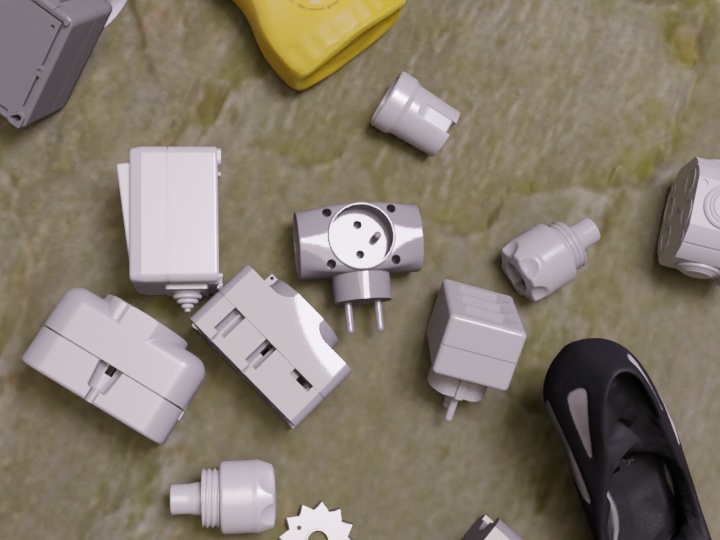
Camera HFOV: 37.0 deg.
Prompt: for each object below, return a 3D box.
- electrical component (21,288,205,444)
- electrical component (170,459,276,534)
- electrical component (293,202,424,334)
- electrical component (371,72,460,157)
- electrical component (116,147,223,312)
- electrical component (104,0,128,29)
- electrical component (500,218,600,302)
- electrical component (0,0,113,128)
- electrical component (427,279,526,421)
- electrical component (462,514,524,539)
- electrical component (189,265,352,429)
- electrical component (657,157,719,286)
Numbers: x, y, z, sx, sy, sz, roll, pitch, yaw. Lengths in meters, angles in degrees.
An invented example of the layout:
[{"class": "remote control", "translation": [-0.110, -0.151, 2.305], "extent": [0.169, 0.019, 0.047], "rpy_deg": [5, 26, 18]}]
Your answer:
[{"class": "electrical component", "translation": [-0.142, 0.054, 0.640], "extent": [0.095, 0.053, 0.059], "rpy_deg": [32, 78, -1]}, {"class": "electrical component", "translation": [-0.081, 0.135, 0.640], "extent": [0.062, 0.043, 0.043], "rpy_deg": [-1, 81, -6]}, {"class": "electrical component", "translation": [0.000, 0.000, 0.672], "extent": [0.077, 0.044, 0.079], "rpy_deg": [-4, 82, -8]}, {"class": "electrical component", "translation": [0.036, -0.100, 0.697], "extent": [0.046, 0.040, 0.040], "rpy_deg": [31, 78, -8]}, {"class": "electrical component", "translation": [-0.115, -0.022, 0.652], "extent": [0.061, 0.061, 0.096], "rpy_deg": [-1, 81, -8]}, {"class": "electrical component", "translation": [-0.190, -0.192, 0.680], "extent": [0.081, 0.043, 0.043], "rpy_deg": [39, 78, 0]}, {"class": "electrical component", "translation": [0.125, -0.011, 0.691], "extent": [0.062, 0.043, 0.043], "rpy_deg": [-31, 86, -12]}, {"class": "electrical component", "translation": [-0.195, -0.145, 0.646], "extent": [0.062, 0.061, 0.096], "rpy_deg": [36, 119, 0]}, {"class": "electrical component", "translation": [0.065, 0.056, 0.665], "extent": [0.047, 0.065, 0.076], "rpy_deg": [15, 108, -5]}, {"class": "electrical component", "translation": [0.072, 0.201, 0.645], "extent": [0.056, 0.050, 0.089], "rpy_deg": [42, 78, 1]}, {"class": "electrical component", "translation": [-0.052, 0.044, 0.655], "extent": [0.089, 0.050, 0.056], "rpy_deg": [45, 78, 2]}, {"class": "electrical component", "translation": [0.228, -0.032, 0.690], "extent": [0.051, 0.080, 0.080], "rpy_deg": [14, 79, 1]}]
